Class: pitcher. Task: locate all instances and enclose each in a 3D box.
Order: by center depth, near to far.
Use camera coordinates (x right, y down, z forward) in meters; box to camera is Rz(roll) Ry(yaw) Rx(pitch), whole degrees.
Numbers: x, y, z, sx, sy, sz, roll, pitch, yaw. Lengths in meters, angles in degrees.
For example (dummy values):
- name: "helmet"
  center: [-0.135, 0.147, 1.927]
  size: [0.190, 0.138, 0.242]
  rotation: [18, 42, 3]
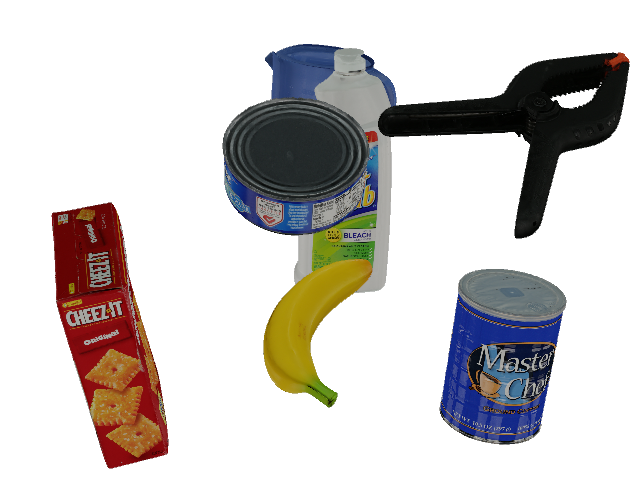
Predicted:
- name: "pitcher"
  center: [0.002, -0.130, 1.413]
  size: [0.144, 0.243, 0.149]
  rotation: [-2, 24, -20]

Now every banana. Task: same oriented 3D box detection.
- name: "banana"
  center: [-0.006, 0.067, 0.869]
  size: [0.069, 0.037, 0.197]
  rotation: [20, 34, 0]

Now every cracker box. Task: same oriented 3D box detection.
- name: "cracker box"
  center: [-0.212, 0.094, 1.077]
  size: [0.072, 0.214, 0.164]
  rotation: [-12, 34, -9]

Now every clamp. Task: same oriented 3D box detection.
- name: "clamp"
  center: [0.174, -0.088, 0.839]
  size: [0.209, 0.036, 0.165]
  rotation: [-25, 52, -19]

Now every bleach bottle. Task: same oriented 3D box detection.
- name: "bleach bottle"
  center: [0.021, -0.070, 1.091]
  size: [0.102, 0.251, 0.068]
  rotation: [-1, 25, 1]

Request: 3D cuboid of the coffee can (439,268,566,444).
- name: "coffee can"
  center: [0.176, 0.112, 1.043]
  size: [0.103, 0.140, 0.103]
  rotation: [5, 23, -2]

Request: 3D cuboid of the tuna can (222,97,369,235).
- name: "tuna can"
  center: [-0.015, -0.044, 0.633]
  size: [0.086, 0.086, 0.034]
  rotation: [0, -41, -4]
